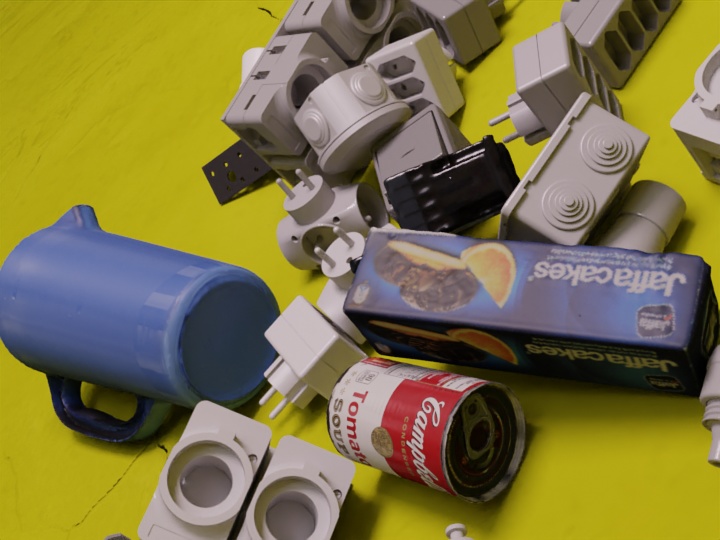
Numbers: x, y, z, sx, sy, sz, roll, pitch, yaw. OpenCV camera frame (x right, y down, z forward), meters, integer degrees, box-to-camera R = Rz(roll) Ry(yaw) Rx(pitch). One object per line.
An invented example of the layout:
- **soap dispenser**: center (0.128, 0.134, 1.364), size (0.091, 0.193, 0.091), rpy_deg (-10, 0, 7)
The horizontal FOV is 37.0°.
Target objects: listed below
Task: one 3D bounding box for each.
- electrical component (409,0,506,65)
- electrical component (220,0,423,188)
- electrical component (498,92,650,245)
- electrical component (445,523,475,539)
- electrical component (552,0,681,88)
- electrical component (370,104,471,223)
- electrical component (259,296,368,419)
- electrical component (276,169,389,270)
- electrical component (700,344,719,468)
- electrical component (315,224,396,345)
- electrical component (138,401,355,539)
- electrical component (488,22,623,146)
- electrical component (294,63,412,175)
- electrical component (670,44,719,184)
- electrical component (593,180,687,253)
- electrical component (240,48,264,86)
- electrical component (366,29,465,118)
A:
- **electrical component**: center (0.093, -0.215, 0.876), size (0.077, 0.047, 0.065), rpy_deg (-34, 37, -4)
- **electrical component**: center (-0.018, -0.166, 0.891), size (0.060, 0.105, 0.186), rpy_deg (8, 63, 48)
- **electrical component**: center (0.127, -0.045, 0.647), size (0.048, 0.099, 0.099), rpy_deg (33, 81, 13)
- **electrical component**: center (0.057, 0.170, 0.566), size (0.040, 0.040, 0.078), rpy_deg (-31, 40, 21)
- **electrical component**: center (0.169, -0.179, 0.766), size (0.076, 0.047, 0.083), rpy_deg (23, 75, 52)
- **electrical component**: center (0.048, -0.073, 0.778), size (0.062, 0.061, 0.096), rpy_deg (-34, 39, 18)
- **electrical component**: center (-0.040, 0.070, 0.748), size (0.076, 0.047, 0.066), rpy_deg (-48, 37, 1)
- **electrical component**: center (-0.031, -0.044, 0.816), size (0.077, 0.079, 0.044), rpy_deg (-23, 34, 30)
- **electrical component**: center (0.186, 0.068, 0.535), size (0.035, 0.035, 0.061), rpy_deg (0, 60, 45)
- **electrical component**: center (0.000, 0.000, 0.744), size (0.077, 0.079, 0.044), rpy_deg (-48, 37, 0)
- **electrical component**: center (-0.085, 0.183, 0.630), size (0.060, 0.105, 0.186), rpy_deg (107, -174, -66)
- **electrical component**: center (0.123, -0.107, 0.716), size (0.076, 0.083, 0.047), rpy_deg (-24, 42, 28)
- **electrical component**: center (-0.006, -0.112, 0.809), size (0.080, 0.080, 0.051), rpy_deg (-37, 79, 14)
- **electrical component**: center (0.255, -0.079, 0.577), size (0.089, 0.062, 0.150), rpy_deg (-50, 37, -3)
- **electrical component**: center (0.164, -0.020, 0.633), size (0.044, 0.044, 0.065), rpy_deg (10, 60, 49)
- **electrical component**: center (-0.098, -0.175, 1.035), size (0.044, 0.044, 0.065), rpy_deg (-14, 53, 37)
- **electrical component**: center (0.052, -0.155, 0.852), size (0.047, 0.065, 0.077), rpy_deg (-14, 19, 37)
